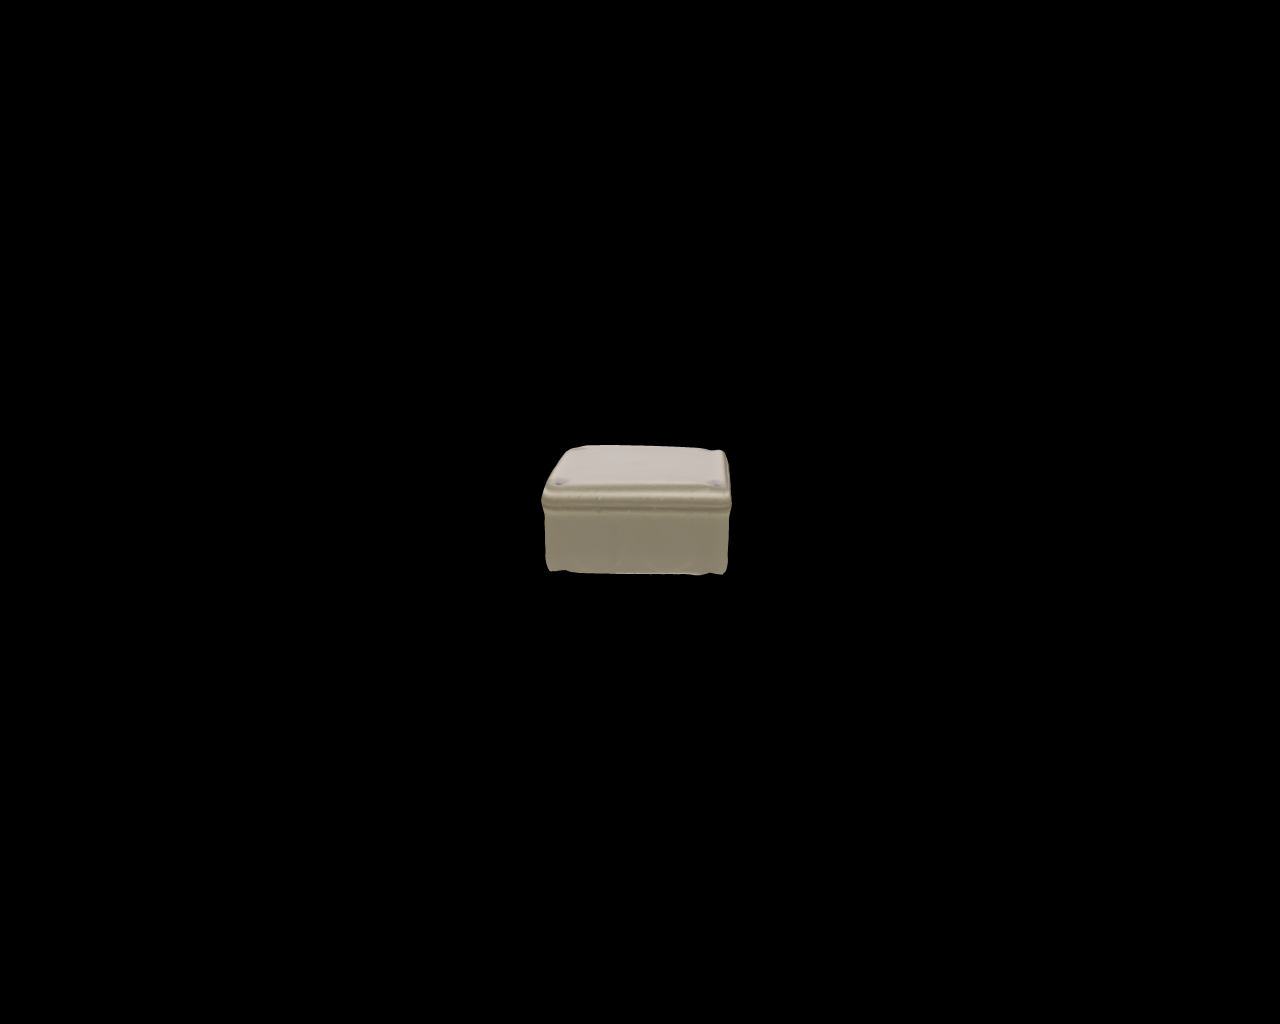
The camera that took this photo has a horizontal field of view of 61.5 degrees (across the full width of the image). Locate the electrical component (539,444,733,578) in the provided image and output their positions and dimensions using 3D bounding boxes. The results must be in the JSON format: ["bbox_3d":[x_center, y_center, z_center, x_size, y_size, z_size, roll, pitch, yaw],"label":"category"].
[{"bbox_3d":[0.001,-0.003,0.650,0.109,0.056,0.109,1,16,4],"label":"electrical component"}]
